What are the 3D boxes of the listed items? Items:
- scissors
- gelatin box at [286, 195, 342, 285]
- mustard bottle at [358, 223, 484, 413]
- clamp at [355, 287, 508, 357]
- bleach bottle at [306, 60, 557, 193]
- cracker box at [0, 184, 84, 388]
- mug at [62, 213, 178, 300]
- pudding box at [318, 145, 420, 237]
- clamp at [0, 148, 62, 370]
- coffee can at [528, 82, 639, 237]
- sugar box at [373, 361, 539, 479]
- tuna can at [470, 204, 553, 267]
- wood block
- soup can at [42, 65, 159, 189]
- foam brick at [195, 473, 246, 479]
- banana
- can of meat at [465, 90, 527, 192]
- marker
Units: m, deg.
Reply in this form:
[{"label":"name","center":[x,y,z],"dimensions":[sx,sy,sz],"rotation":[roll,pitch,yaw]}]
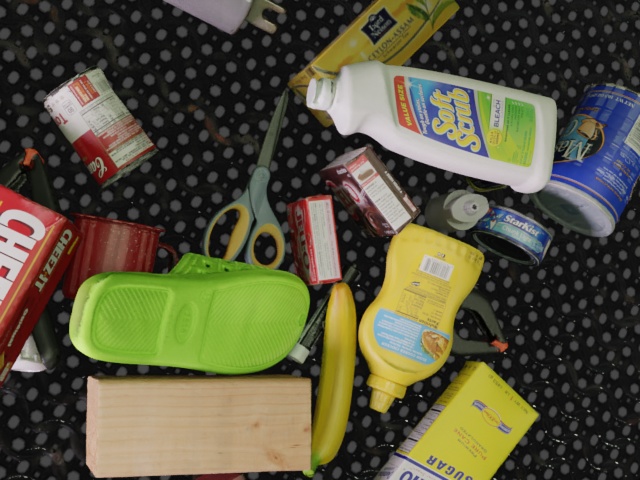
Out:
[{"label":"scissors","center":[-0.050,-0.050,1.119],"dimensions":[0.096,0.016,0.201],"rotation":[35,77,-14]},{"label":"gelatin box","center":[-0.007,0.001,1.098],"dimensions":[0.030,0.073,0.089],"rotation":[-8,88,-18]},{"label":"mustard bottle","center":[0.093,0.086,1.099],"dimensions":[0.096,0.058,0.191],"rotation":[22,84,-6]},{"label":"clamp","center":[0.123,0.080,1.154],"dimensions":[0.171,0.039,0.120],"rotation":[42,85,-7]},{"label":"bleach bottle","center":[0.108,-0.115,1.054],"dimensions":[0.250,0.068,0.102],"rotation":[8,84,-18]},{"label":"cracker box","center":[-0.348,0.014,0.955],"dimensions":[0.214,0.072,0.164],"rotation":[24,78,9]},{"label":"mug","center":[-0.192,0.024,1.035],"dimensions":[0.117,0.093,0.081],"rotation":[12,87,-36]},{"label":"pudding box","center":[0.049,-0.048,1.100],"dimensions":[0.039,0.114,0.090],"rotation":[-41,98,-13]},{"label":"clamp","center":[-0.291,0.017,1.008],"dimensions":[0.164,0.036,0.210],"rotation":[19,74,7]},{"label":"coffee can","center":[0.311,-0.089,1.191],"dimensions":[0.102,0.103,0.140],"rotation":[35,76,-12]},{"label":"sugar box","center":[0.145,0.225,1.146],"dimensions":[0.093,0.048,0.176],"rotation":[43,74,-10]},{"label":"tuna can","center":[0.207,-0.005,1.161],"dimensions":[0.086,0.086,0.033],"rotation":[29,80,-14]},{"label":"wood block","center":[-0.119,0.178,1.041],"dimensions":[0.205,0.091,0.090],"rotation":[2,85,-17]},{"label":"soup can","center":[-0.214,-0.110,1.044],"dimensions":[0.068,0.069,0.102],"rotation":[-36,97,-17]},{"label":"foam brick","center":[-0.096,0.259,1.050],"dimensions":[0.051,0.078,0.053],"rotation":[-28,95,-19]},{"label":"banana","center":[0.016,0.145,1.100],"dimensions":[0.037,0.069,0.198],"rotation":[7,82,5]},{"label":"can of meat","center":[0.196,-0.108,1.166],"dimensions":[0.057,0.084,0.102],"rotation":[-9,89,-18]},{"label":"marker","center":[0.006,0.076,1.126],"dimensions":[0.020,0.020,0.121],"rotation":[36,76,-12]}]
